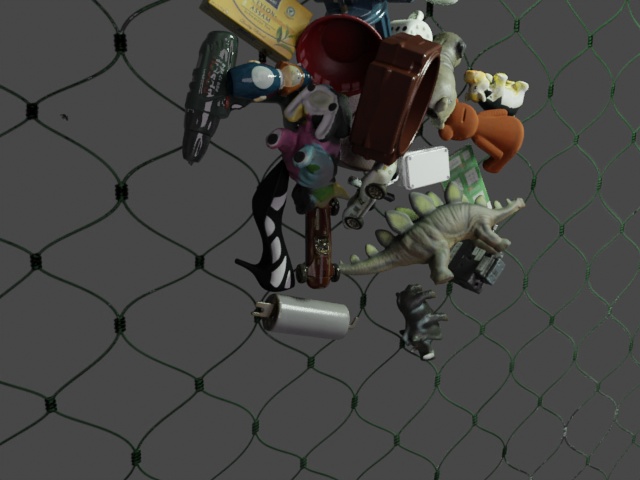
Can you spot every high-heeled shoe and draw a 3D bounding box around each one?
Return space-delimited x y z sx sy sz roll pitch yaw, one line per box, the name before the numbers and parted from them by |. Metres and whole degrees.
high-heeled shoe | -0.068 -0.020 1.036 0.145 0.086 0.248 23 94 -33

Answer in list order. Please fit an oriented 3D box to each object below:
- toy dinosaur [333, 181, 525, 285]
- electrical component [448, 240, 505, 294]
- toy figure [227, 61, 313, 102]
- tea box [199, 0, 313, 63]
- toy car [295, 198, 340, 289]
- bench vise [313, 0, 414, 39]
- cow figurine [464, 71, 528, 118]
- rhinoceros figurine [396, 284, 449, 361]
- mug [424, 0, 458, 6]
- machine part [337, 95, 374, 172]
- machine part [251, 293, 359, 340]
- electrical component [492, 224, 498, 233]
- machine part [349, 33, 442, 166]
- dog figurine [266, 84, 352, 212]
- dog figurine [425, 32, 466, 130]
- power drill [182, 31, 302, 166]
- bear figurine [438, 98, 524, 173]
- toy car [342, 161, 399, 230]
toy dinosaur | 0.232 -0.003 1.143 0.471 0.105 0.198 -25 78 -10
electrical component | 0.354 0.057 1.237 0.058 0.134 0.115 39 83 -32
toy figure | -0.078 -0.268 0.906 0.154 0.058 0.064 -12 124 -24
tea box | -0.110 -0.396 0.935 0.169 0.068 0.098 26 90 -28
toy car | -0.002 -0.003 1.070 0.089 0.053 0.202 3 87 -25
bench vise | 0.102 -0.413 0.986 0.240 0.224 0.129 67 31 -50
cow figurine | 0.384 -0.325 1.209 0.167 0.068 0.098 5 105 -27
rhinoceros figurine | 0.233 0.193 1.241 0.112 0.073 0.190 -31 113 -20
mug | 0.238 -0.529 1.084 0.107 0.081 0.109 13 91 -40
machine part | 0.085 -0.220 1.075 0.179 0.056 0.179 -4 102 -21
machine part | -0.028 0.158 1.096 0.243 0.079 0.079 13 95 -30
electrical component | 0.399 -0.004 1.311 0.063 0.021 0.094 28 89 -29
machine part | 0.136 -0.244 0.930 0.201 0.087 0.201 -47 157 -55
dog figurine | 0.004 -0.150 0.974 0.191 0.109 0.219 -55 152 -5
dog figurine | 0.247 -0.336 1.079 0.121 0.173 0.190 34 92 -40
power drill | -0.136 -0.239 0.958 0.207 0.086 0.231 4 97 -20
bear figurine | 0.338 -0.233 1.181 0.196 0.132 0.120 9 74 -9
toy car | 0.094 -0.089 1.049 0.056 0.201 0.073 34 56 0
